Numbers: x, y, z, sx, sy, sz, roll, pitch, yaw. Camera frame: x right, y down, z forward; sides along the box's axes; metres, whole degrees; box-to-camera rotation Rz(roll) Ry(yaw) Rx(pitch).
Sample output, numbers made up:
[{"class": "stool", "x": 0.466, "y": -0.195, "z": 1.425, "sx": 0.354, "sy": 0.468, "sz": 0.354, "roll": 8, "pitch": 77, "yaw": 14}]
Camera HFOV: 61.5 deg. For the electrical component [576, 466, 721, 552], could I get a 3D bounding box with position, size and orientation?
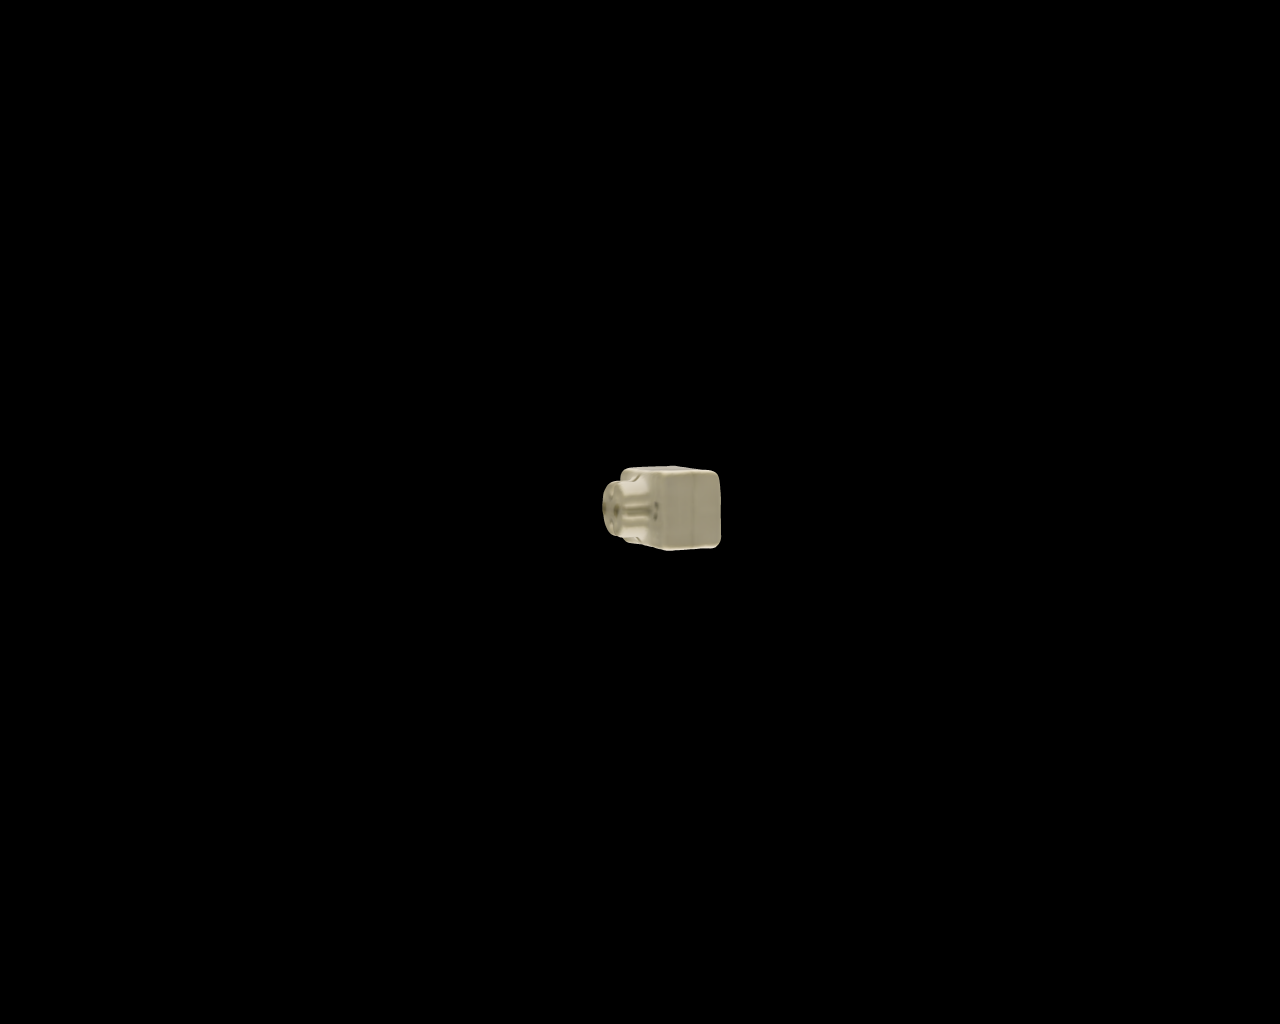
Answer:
[{"class": "electrical component", "x": 0.001, "y": -0.003, "z": 0.650, "sx": 0.077, "sy": 0.047, "sz": 0.066, "roll": -2, "pitch": 5, "yaw": -24}]
